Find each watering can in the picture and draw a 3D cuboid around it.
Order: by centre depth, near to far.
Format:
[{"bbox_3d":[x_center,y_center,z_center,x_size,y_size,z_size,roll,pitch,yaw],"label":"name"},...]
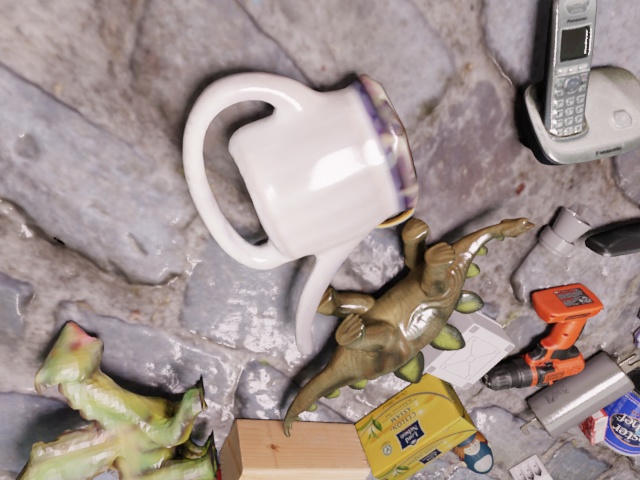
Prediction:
[{"bbox_3d":[0.002,-0.028,0.550,0.224,0.340,0.106,-24,34,1],"label":"watering can"}]

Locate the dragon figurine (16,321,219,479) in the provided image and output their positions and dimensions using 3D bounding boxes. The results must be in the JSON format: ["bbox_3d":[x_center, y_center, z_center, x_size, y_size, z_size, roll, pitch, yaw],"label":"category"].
[{"bbox_3d":[-0.248,0.292,0.645,0.243,0.406,0.123,-9,13,-18],"label":"dragon figurine"}]

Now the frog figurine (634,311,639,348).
[{"bbox_3d":[0.619,0.184,0.855,0.123,0.134,0.163,-1,34,-17],"label":"frog figurine"}]
